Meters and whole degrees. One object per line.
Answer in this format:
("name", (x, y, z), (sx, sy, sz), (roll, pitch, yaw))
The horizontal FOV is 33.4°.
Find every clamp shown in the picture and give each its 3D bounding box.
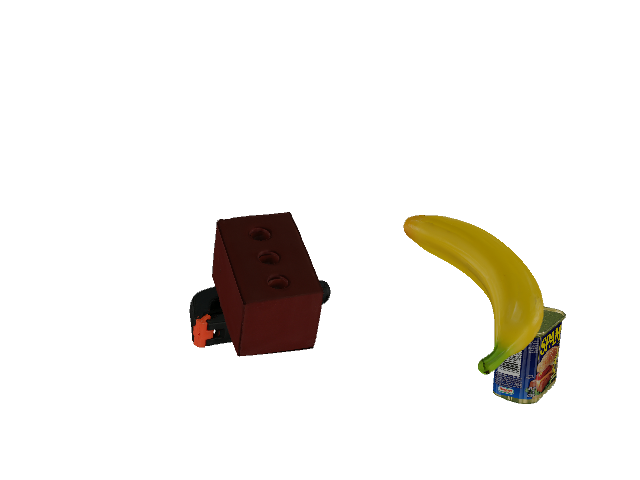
("clamp", (-0.082, 0.057, 1.059), (0.120, 0.039, 0.171), (15, 21, 32))

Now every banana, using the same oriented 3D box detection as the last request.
("banana", (0.123, 0.026, 0.815), (0.069, 0.037, 0.198), (-7, 32, -10))

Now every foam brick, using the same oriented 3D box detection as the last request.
("foam brick", (-0.036, 0.028, 0.690), (0.053, 0.051, 0.078), (-6, 45, -19))

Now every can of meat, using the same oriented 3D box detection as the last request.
("can of meat", (0.231, 0.126, 1.188), (0.058, 0.084, 0.101), (11, 16, 29))
